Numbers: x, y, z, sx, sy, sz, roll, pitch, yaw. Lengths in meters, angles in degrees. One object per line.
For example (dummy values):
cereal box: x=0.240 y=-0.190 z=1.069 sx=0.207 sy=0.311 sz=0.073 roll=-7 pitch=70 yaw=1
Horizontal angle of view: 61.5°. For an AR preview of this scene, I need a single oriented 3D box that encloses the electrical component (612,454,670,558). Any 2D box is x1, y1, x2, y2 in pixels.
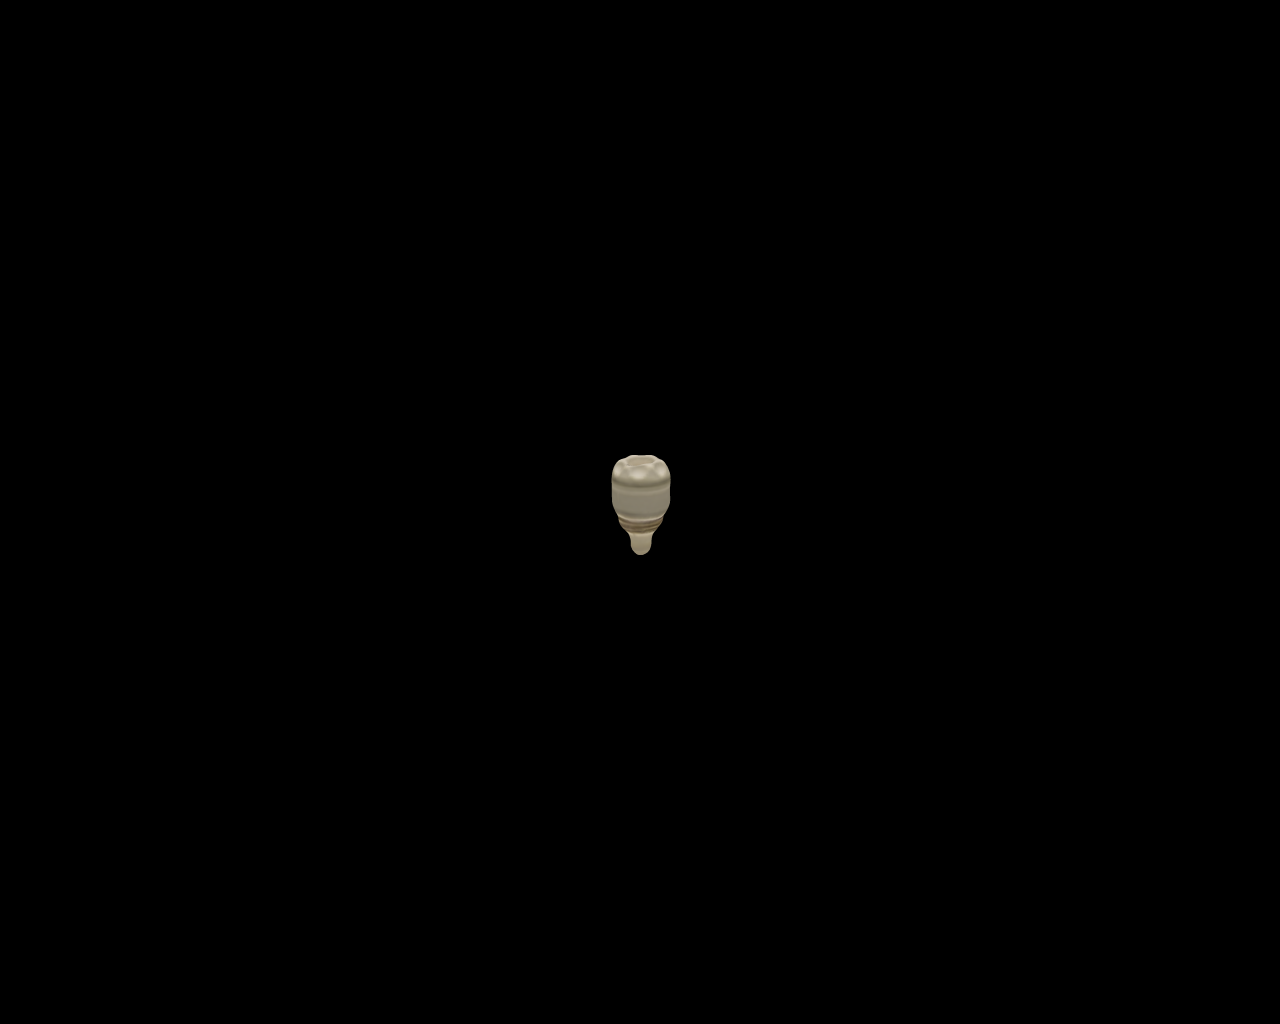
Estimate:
electrical component: x=0.001 y=-0.003 z=0.650 sx=0.035 sy=0.061 sz=0.035 roll=0 pitch=18 yaw=0
